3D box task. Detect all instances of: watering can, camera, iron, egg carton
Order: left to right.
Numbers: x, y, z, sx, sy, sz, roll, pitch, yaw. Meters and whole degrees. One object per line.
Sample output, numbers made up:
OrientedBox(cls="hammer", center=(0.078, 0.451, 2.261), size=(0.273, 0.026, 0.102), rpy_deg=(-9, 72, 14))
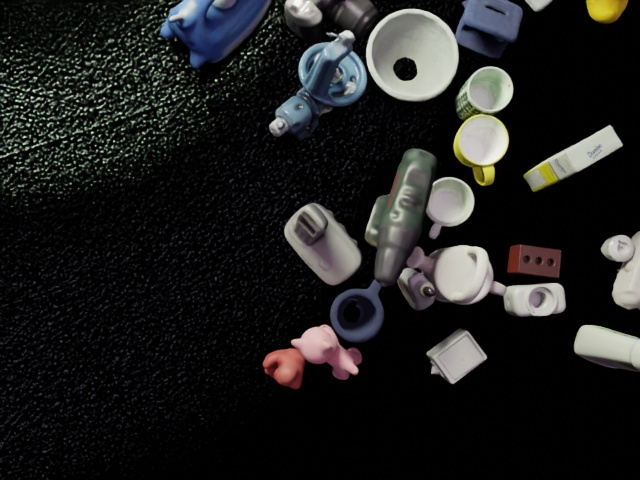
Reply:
OrientedBox(cls="iron", center=(-0.165, -0.433, 1.006), size=(0.118, 0.141, 0.258), rpy_deg=(44, 86, 1))
OrientedBox(cls="camera", center=(0.028, -0.422, 1.034), size=(0.137, 0.100, 0.143), rpy_deg=(41, 86, 1))
OrientedBox(cls="watering can", center=(0.231, 0.059, 0.968), size=(0.173, 0.194, 0.101), rpy_deg=(-2, 87, -2))
OrientedBox(cls="egg carton", center=(0.600, 0.062, 1.046), size=(0.107, 0.069, 0.150), rpy_deg=(20, 86, -1))

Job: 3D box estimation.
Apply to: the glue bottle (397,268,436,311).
OrientedBox(cls="glue bottle", center=(0.170, 0.085, 0.974), size=(0.037, 0.173, 0.078), rpy_deg=(-32, 88, -3))

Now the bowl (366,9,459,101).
OrientedBox(cls="bowl", center=(0.163, -0.327, 1.047), size=(0.167, 0.074, 0.167), rpy_deg=(0, 87, -2))

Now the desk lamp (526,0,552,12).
OrientedBox(cls="desk lamp", center=(0.393, -0.549, 1.000), size=(0.118, 0.213, 0.203), rpy_deg=(-41, 89, -4))

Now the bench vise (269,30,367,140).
OrientedBox(cls="bench vise", center=(0.006, -0.253, 0.963), size=(0.121, 0.219, 0.207), rpy_deg=(27, 86, 0))

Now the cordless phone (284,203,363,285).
OrientedBox(cls="cordless phone", center=(0.009, 0.003, 0.966), size=(0.094, 0.185, 0.147), rpy_deg=(-44, 89, -4))

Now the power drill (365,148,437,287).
OrientedBox(cls="power drill", center=(0.130, -0.032, 0.962), size=(0.075, 0.208, 0.230), rpy_deg=(17, 86, -1))

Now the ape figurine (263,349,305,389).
OrientedBox(cls="ape figurine", center=(-0.059, 0.228, 0.997), size=(0.076, 0.092, 0.078), rpy_deg=(-32, 88, -4))

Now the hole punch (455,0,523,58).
OrientedBox(cls="hole punch", center=(0.311, -0.406, 1.049), size=(0.108, 0.091, 0.101), rpy_deg=(21, 86, -1))

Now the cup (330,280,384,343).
OrientedBox(cls="cup", center=(0.069, 0.119, 1.007), size=(0.091, 0.095, 0.118), rpy_deg=(33, 86, 0))

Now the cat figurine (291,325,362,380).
OrientedBox(cls="cat figurine", center=(0.015, 0.193, 0.989), size=(0.128, 0.117, 0.067), rpy_deg=(37, 86, 0))

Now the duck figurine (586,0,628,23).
OrientedBox(cls="duck figurine", center=(0.549, -0.465, 1.065), size=(0.077, 0.086, 0.105), rpy_deg=(11, 86, -1))
